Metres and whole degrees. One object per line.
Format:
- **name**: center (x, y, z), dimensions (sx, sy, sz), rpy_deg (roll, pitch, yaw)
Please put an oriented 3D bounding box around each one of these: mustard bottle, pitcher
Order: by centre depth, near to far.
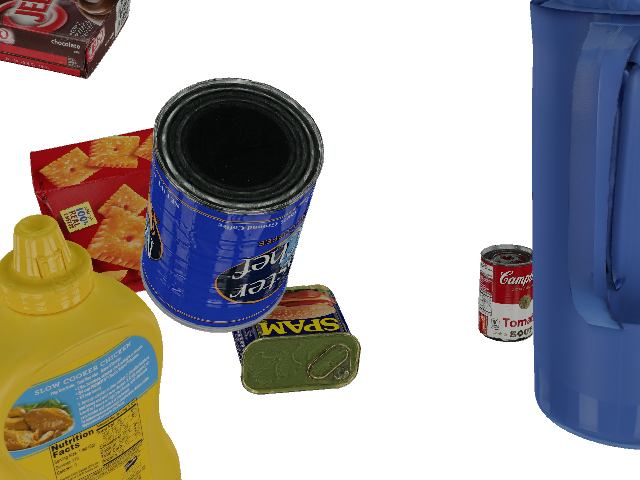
- **mustard bottle**: center (-0.118, 0.072, 0.502), dimensions (0.096, 0.192, 0.058), rpy_deg (-26, 42, -31)
- **pitcher**: center (0.171, -0.012, 0.574), dimensions (0.149, 0.243, 0.145), rpy_deg (-5, 18, -14)

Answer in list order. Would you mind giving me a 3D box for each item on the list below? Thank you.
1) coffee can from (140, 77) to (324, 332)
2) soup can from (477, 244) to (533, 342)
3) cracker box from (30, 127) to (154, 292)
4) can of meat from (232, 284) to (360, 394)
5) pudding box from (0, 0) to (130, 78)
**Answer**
- **coffee can**: center (-0.060, -0.019, 0.683), dimensions (0.102, 0.103, 0.140), rpy_deg (0, -34, -13)
- **soup can**: center (0.226, 0.064, 1.294), dimensions (0.068, 0.102, 0.068), rpy_deg (-1, 19, 0)
- **cracker box**: center (-0.162, -0.029, 1.057), dimensions (0.213, 0.164, 0.072), rpy_deg (-12, 47, -9)
- **can of meat**: center (-0.025, 0.083, 0.926), dimensions (0.102, 0.057, 0.084), rpy_deg (-3, 30, -13)
- **pudding box**: center (-0.204, -0.173, 0.825), dimensions (0.090, 0.039, 0.113), rpy_deg (13, 36, 2)
